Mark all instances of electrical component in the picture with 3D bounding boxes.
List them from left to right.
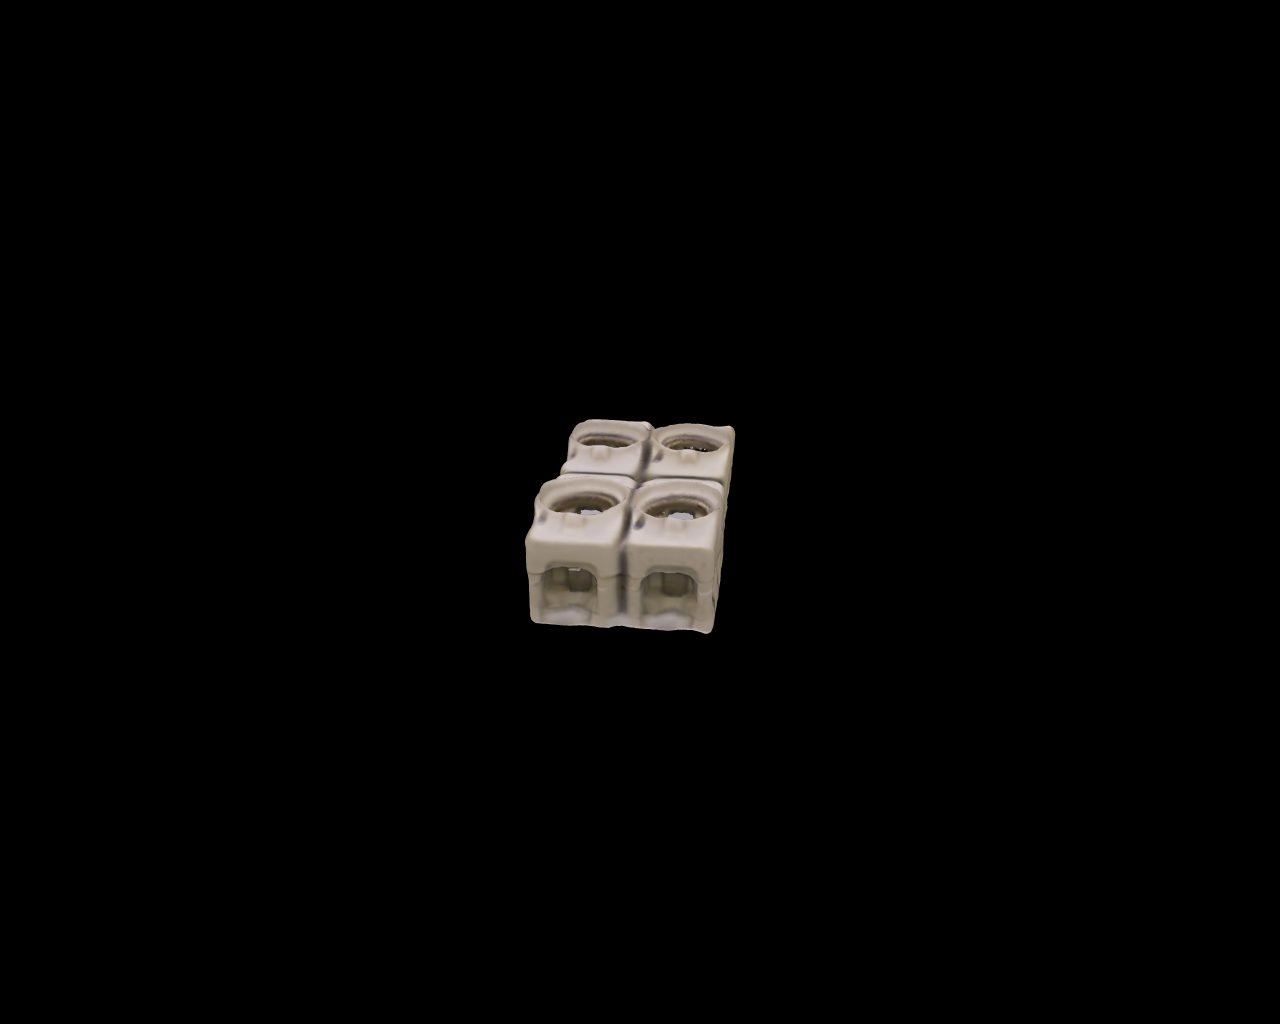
[{"bbox_3d":[0.001,-0.003,0.650,0.105,0.060,0.186,3,26,7],"label":"electrical component"}]
